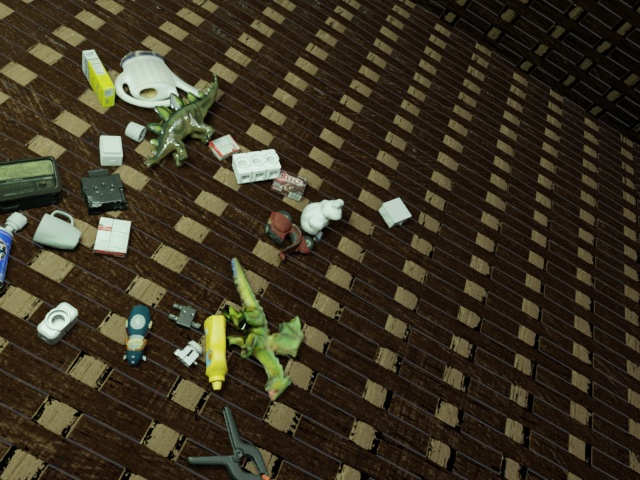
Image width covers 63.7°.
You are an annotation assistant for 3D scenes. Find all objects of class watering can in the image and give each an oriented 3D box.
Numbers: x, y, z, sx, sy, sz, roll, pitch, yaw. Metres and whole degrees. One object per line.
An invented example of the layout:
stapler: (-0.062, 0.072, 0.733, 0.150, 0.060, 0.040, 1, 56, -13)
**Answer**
watering can: (-0.559, -0.563, 1.830, 0.350, 0.102, 0.227, -14, 70, -36)

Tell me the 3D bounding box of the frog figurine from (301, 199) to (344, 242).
frog figurine: (0.005, -0.088, 1.749, 0.123, 0.156, 0.140, 38, 52, 3)

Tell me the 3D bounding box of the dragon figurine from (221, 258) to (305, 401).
dragon figurine: (-0.156, 0.255, 1.514, 0.241, 0.120, 0.419, 19, 54, -35)
